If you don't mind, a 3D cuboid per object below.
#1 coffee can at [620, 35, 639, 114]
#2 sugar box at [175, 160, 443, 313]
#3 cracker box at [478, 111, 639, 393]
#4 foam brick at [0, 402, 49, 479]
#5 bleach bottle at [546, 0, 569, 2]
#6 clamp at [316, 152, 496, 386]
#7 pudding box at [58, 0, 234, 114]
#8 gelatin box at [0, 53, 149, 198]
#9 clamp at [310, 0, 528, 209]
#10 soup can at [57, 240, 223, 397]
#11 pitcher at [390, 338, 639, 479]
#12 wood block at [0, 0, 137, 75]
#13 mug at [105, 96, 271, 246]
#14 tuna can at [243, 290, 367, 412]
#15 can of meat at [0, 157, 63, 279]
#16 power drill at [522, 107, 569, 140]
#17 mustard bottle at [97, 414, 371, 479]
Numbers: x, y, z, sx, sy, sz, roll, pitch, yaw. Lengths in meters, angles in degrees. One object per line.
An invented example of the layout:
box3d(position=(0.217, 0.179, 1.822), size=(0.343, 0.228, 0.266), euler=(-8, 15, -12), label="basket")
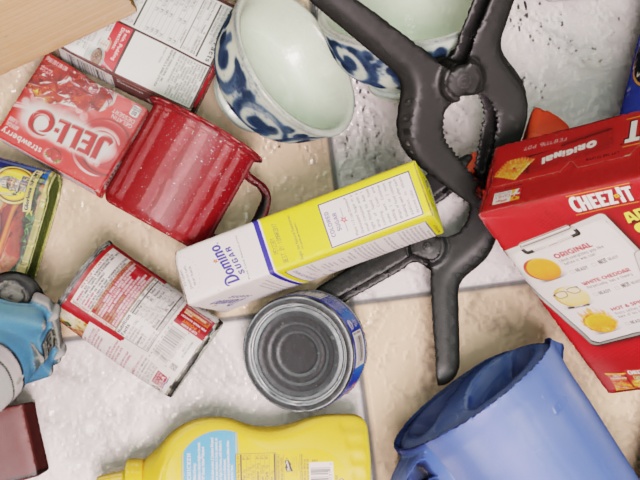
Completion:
box3d(position=(0.286, -0.129, 0.799), size=(0.103, 0.103, 0.140), euler=(16, 82, -3), label="coffee can")
box3d(position=(-0.005, 0.001, 0.742), size=(0.176, 0.093, 0.048), euler=(-18, 80, 9), label="sugar box")
box3d(position=(0.229, 0.010, 0.703), size=(0.213, 0.164, 0.072), euler=(49, 44, -34), label="cracker box")
box3d(position=(-0.236, 0.148, 0.748), size=(0.078, 0.053, 0.051), euler=(-14, 85, -8), label="foam brick")
box3d(position=(0.128, -0.250, 0.822), size=(0.250, 0.068, 0.102), euler=(15, 83, -5), label="bleach bottle")
box3d(position=(0.069, 0.010, 0.791), size=(0.120, 0.039, 0.171), euler=(20, 79, 7), label="clamp")
box3d(position=(-0.127, -0.154, 0.801), size=(0.113, 0.039, 0.090), euler=(26, 80, -3), label="pudding box")
box3d(position=(-0.182, -0.084, 0.791), size=(0.089, 0.030, 0.073), euler=(30, 82, -1), label="gelatin box")
box3d(position=(0.079, -0.112, 0.716), size=(0.164, 0.036, 0.210), euler=(-15, 115, -11), label="clamp")
box3d(position=(-0.129, 0.056, 0.760), size=(0.102, 0.068, 0.068), euler=(35, 82, 0), label="soup can")
box3d(position=(0.163, 0.203, 0.736), size=(0.149, 0.145, 0.243), euler=(-35, 90, 14), label="pitcher")
box3d(position=(-0.247, -0.171, 0.743), size=(0.206, 0.090, 0.090), euler=(-24, 74, 3), label="wood block")
box3d(position=(-0.091, -0.039, 0.768), size=(0.117, 0.093, 0.081), euler=(30, 86, -20), label="mug")
box3d(position=(-0.011, 0.080, 0.767), size=(0.086, 0.033, 0.086), euler=(1, 94, 18), label="tuna can")
box3d(position=(-0.239, -0.012, 0.765), size=(0.084, 0.057, 0.102), euler=(15, 83, -6), label="can of meat")
box3d(position=(0.233, -0.040, 0.753), size=(0.187, 0.184, 0.057), euler=(13, 65, 6), label="power drill")
box3d(position=(-0.061, 0.174, 0.756), size=(0.191, 0.058, 0.096), euler=(-1, 84, -5), label="mustard bottle")
